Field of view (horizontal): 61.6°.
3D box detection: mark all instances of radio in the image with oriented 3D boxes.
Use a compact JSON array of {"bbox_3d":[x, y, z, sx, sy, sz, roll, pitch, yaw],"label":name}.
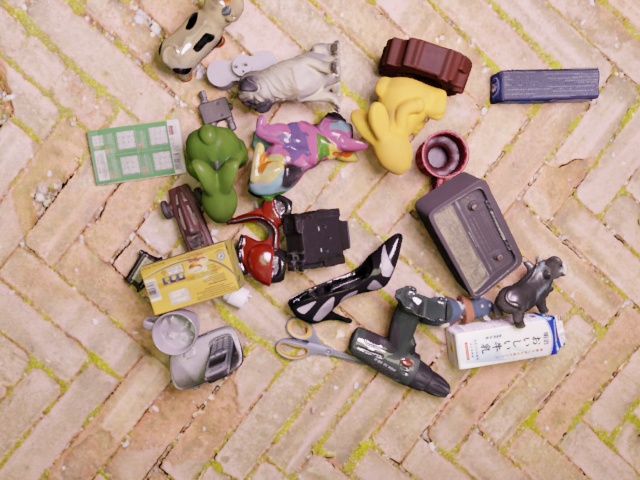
[{"bbox_3d":[0.292,-0.010,1.042,0.131,0.073,0.229,-35,118,-1],"label":"radio"}]

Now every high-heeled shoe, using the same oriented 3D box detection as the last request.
[{"bbox_3d":[0.047,0.067,1.054,0.145,0.086,0.248,24,107,-18],"label":"high-heeled shoe"}]

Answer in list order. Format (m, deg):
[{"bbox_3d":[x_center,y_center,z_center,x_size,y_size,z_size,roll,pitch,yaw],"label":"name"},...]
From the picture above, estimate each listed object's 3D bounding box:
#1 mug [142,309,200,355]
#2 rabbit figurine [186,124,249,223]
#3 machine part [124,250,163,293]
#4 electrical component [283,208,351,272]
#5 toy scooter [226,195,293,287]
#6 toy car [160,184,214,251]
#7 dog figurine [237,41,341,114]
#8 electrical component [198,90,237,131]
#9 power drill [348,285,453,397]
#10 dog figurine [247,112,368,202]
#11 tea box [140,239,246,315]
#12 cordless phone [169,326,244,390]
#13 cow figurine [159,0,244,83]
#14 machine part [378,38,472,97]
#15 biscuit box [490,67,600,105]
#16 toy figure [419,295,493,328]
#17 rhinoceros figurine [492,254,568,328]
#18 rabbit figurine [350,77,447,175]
[{"bbox_3d":[-0.282,0.170,1.040,0.110,0.107,0.080,8,92,0],"label":"mug"},{"bbox_3d":[-0.184,-0.120,1.001,0.121,0.159,0.170,-8,82,-12],"label":"rabbit figurine"},{"bbox_3d":[-0.313,0.082,1.070,0.139,0.039,0.084,28,83,-2],"label":"machine part"},{"bbox_3d":[-0.002,-0.003,1.046,0.134,0.058,0.114,-11,98,-37],"label":"electrical component"},{"bbox_3d":[-0.128,-0.003,1.057,0.135,0.075,0.183,5,90,-4],"label":"toy scooter"},{"bbox_3d":[-0.246,-0.011,1.062,0.089,0.053,0.202,-20,95,1],"label":"toy car"},{"bbox_3d":[-0.055,-0.312,1.020,0.191,0.172,0.121,0,118,5],"label":"dog figurine"},{"bbox_3d":[-0.205,-0.255,1.065,0.063,0.021,0.094,-20,93,-2],"label":"electrical component"},{"bbox_3d":[0.185,0.199,1.056,0.232,0.086,0.207,22,128,3],"label":"power drill"},{"bbox_3d":[-0.023,-0.160,1.033,0.219,0.108,0.191,6,74,-7],"label":"dog figurine"},{"bbox_3d":[-0.237,0.068,1.011,0.170,0.068,0.098,-15,95,3],"label":"tea box"},{"bbox_3d":[-0.218,0.241,1.010,0.147,0.184,0.088,-22,99,-2],"label":"cordless phone"},{"bbox_3d":[-0.222,-0.394,1.005,0.195,0.127,0.085,-44,97,2],"label":"cow figurine"},{"bbox_3d":[0.194,-0.322,1.013,0.179,0.179,0.056,17,95,-4],"label":"machine part"},{"bbox_3d":[0.449,-0.308,1.080,0.203,0.059,0.062,-2,95,-4],"label":"biscuit box"},{"bbox_3d":[0.276,0.141,1.095,0.154,0.058,0.064,-3,101,-8],"label":"toy figure"},{"bbox_3d":[0.419,0.094,1.073,0.190,0.073,0.111,-27,122,-29],"label":"rhinoceros figurine"},{"bbox_3d":[0.145,-0.211,1.003,0.162,0.122,0.173,17,81,-30],"label":"rabbit figurine"}]
